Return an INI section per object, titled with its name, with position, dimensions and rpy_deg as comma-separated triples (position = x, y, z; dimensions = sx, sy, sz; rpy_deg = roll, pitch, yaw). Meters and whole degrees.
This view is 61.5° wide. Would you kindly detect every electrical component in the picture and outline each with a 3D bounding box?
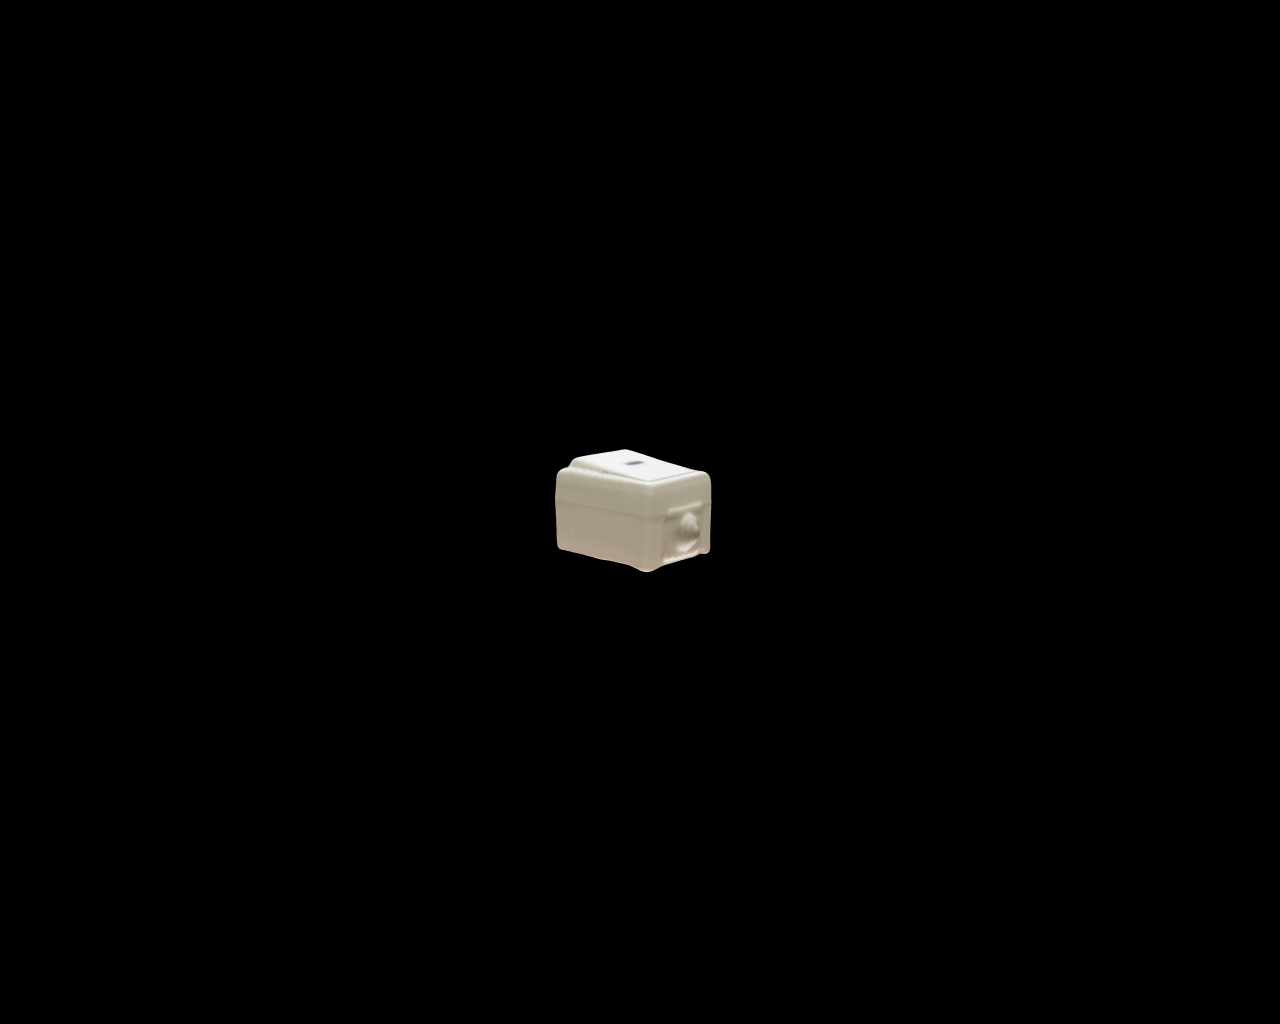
[electrical component]
position = 0.001, -0.003, 0.650
dimensions = 0.096, 0.061, 0.062
rpy_deg = 11, 17, 42
